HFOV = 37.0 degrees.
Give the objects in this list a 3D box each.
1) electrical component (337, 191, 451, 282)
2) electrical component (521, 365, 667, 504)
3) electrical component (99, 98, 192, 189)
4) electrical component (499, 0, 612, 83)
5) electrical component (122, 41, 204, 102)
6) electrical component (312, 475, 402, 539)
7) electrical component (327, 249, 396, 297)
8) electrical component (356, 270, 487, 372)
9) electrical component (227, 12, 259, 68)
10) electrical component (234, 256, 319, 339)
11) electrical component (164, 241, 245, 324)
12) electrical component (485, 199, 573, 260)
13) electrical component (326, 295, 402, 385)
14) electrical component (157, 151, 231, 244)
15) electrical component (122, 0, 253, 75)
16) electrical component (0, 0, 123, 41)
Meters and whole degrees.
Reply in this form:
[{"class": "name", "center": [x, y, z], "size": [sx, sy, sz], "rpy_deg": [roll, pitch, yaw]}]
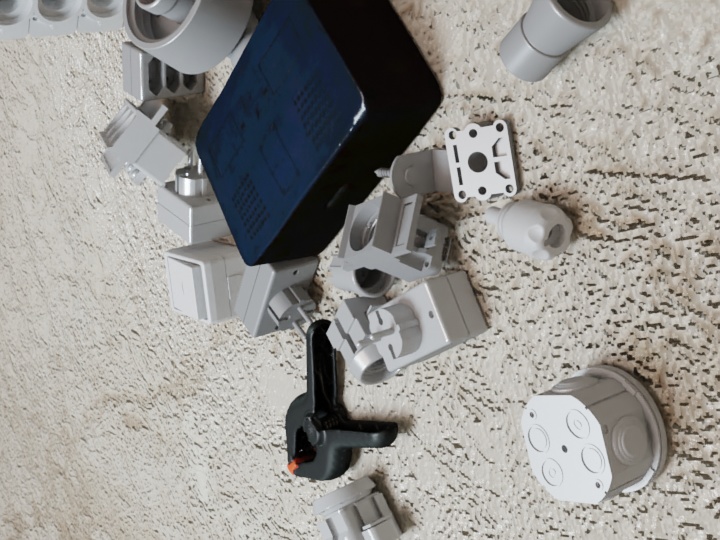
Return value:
[{"class": "electrical component", "center": [0.025, -0.021, 0.762], "size": [0.081, 0.064, 0.042], "rpy_deg": [-16, 56, 56]}, {"class": "electrical component", "center": [0.143, 0.102, 0.660], "size": [0.080, 0.051, 0.080], "rpy_deg": [25, 122, 48]}, {"class": "electrical component", "center": [-0.204, -0.120, 1.014], "size": [0.078, 0.063, 0.121], "rpy_deg": [-52, 22, 1]}, {"class": "electrical component", "center": [0.110, -0.139, 0.625], "size": [0.044, 0.044, 0.065], "rpy_deg": [65, 149, 14]}, {"class": "electrical component", "center": [-0.193, -0.193, 1.005], "size": [0.077, 0.066, 0.047], "rpy_deg": [32, 127, 44]}, {"class": "electrical component", "center": [-0.005, 0.209, 0.902], "size": [0.078, 0.058, 0.057], "rpy_deg": [-40, 72, 53]}, {"class": "electrical component", "center": [0.000, 0.000, 0.832], "size": [0.046, 0.040, 0.040], "rpy_deg": [4, 106, 60]}, {"class": "electrical component", "center": [0.033, 0.042, 0.769], "size": [0.083, 0.076, 0.047], "rpy_deg": [-34, 74, 54]}, {"class": "electrical component", "center": [-0.090, -0.183, 0.885], "size": [0.055, 0.045, 0.045], "rpy_deg": [48, 137, 33]}, {"class": "electrical component", "center": [-0.063, 0.026, 0.923], "size": [0.075, 0.047, 0.083], "rpy_deg": [51, 139, 30]}, {"class": "electrical component", "center": [-0.149, 0.010, 1.024], "size": [0.096, 0.061, 0.061], "rpy_deg": [13, 113, 52]}, {"class": "electrical component", "center": [0.103, -0.029, 0.681], "size": [0.061, 0.035, 0.035], "rpy_deg": [24, 122, 51]}, {"class": "electrical component", "center": [0.007, 0.055, 0.838], "size": [0.055, 0.048, 0.066], "rpy_deg": [61, 143, 31]}, {"class": "electrical component", "center": [-0.156, -0.074, 1.015], "size": [0.066, 0.047, 0.076], "rpy_deg": [33, 128, 44]}, {"class": "electrical component", "center": [-0.145, -0.218, 0.864], "size": [0.108, 0.060, 0.108], "rpy_deg": [-10, 74, 37]}, {"class": "electrical component", "center": [-0.307, -0.280, 1.058], "size": [0.061, 0.150, 0.089], "rpy_deg": [52, 139, 31]}]
